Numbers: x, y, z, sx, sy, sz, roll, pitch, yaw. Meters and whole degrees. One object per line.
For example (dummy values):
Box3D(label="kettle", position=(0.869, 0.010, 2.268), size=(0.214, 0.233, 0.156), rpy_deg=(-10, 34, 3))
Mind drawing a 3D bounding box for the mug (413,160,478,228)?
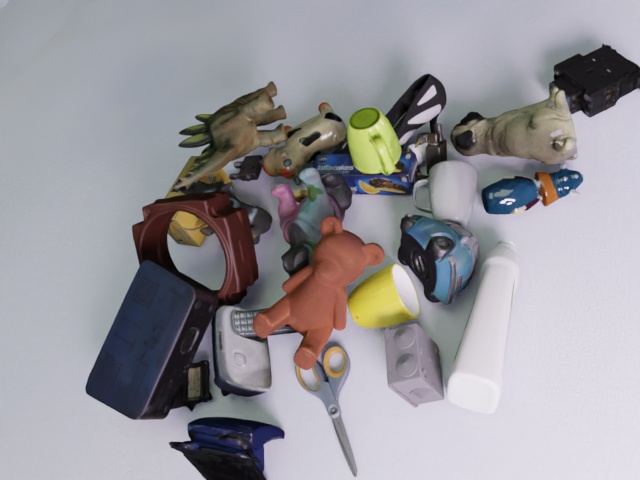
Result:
Box3D(label="mug", position=(0.212, -0.070, 0.912), size=(0.110, 0.080, 0.107), rpy_deg=(0, 63, 16))

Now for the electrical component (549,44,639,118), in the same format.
Box3D(label="electrical component", position=(0.491, -0.286, 0.973), size=(0.134, 0.058, 0.115), rpy_deg=(-27, 46, 1))

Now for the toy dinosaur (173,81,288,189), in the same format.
Box3D(label="toy dinosaur", position=(-0.167, -0.207, 1.041), size=(0.199, 0.105, 0.472), rpy_deg=(-20, 22, 10))

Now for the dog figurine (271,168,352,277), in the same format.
Box3D(label="dog figurine", position=(-0.002, -0.003, 0.941), size=(0.108, 0.191, 0.219), rpy_deg=(-19, 77, 32))

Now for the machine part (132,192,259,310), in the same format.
Box3D(label="machine part", position=(-0.220, 0.023, 0.945), size=(0.202, 0.200, 0.087), rpy_deg=(-3, 14, 22))

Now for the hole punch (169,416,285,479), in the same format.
Box3D(label="hole punch", position=(-0.121, 0.286, 0.761), size=(0.142, 0.115, 0.092), rpy_deg=(2, 47, 24))

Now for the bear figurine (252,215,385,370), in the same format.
Box3D(label="bear figurine", position=(0.001, 0.073, 0.788), size=(0.120, 0.195, 0.132), rpy_deg=(37, 40, 10))

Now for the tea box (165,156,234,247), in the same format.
Box3D(label="tea box", position=(-0.258, -0.082, 1.115), size=(0.068, 0.098, 0.169), rpy_deg=(7, 59, 29))

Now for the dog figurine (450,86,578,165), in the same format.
Box3D(label="dog figurine", position=(0.320, -0.169, 0.909), size=(0.191, 0.121, 0.172), rpy_deg=(-14, 15, 18))

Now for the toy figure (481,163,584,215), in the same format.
Box3D(label="toy figure", position=(0.345, -0.081, 0.876), size=(0.155, 0.064, 0.058), rpy_deg=(-13, 9, 9))

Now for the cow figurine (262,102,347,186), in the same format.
Box3D(label="cow figurine", position=(-0.031, -0.192, 1.114), size=(0.195, 0.085, 0.127), rpy_deg=(-31, 42, -3))

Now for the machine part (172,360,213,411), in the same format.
Box3D(label="machine part", position=(-0.245, 0.249, 0.891), size=(0.139, 0.039, 0.084), rpy_deg=(-19, 57, 6))

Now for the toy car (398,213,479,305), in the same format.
Box3D(label="toy car", position=(0.193, 0.020, 0.846), size=(0.103, 0.109, 0.162), rpy_deg=(-12, 34, -16))

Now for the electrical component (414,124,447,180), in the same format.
Box3D(label="electrical component", position=(0.201, -0.152, 0.974), size=(0.045, 0.102, 0.078), rpy_deg=(2, 29, 23))

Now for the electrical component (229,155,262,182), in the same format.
Box3D(label="electrical component", position=(-0.151, -0.156, 1.175), size=(0.094, 0.021, 0.063), rpy_deg=(-3, 54, 21))

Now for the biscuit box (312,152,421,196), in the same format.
Box3D(label="biscuit box", position=(0.084, -0.125, 1.023), size=(0.203, 0.059, 0.063), rpy_deg=(2, 56, 26))

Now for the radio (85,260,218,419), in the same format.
Box3D(label="radio", position=(-0.263, 0.159, 0.851), size=(0.131, 0.073, 0.229), rpy_deg=(20, 85, 27))

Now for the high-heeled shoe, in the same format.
Box3D(label="high-heeled shoe", position=(0.121, -0.223, 1.027), size=(0.249, 0.145, 0.086), rpy_deg=(-16, 49, 9))

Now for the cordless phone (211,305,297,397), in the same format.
Box3D(label="cordless phone", position=(-0.078, 0.170, 0.861), size=(0.184, 0.088, 0.147), rpy_deg=(-8, 49, -6))

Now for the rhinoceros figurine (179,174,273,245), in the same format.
Box3D(label="rhinoceros figurine", position=(-0.182, -0.061, 1.025), size=(0.190, 0.073, 0.112), rpy_deg=(27, 63, -5))
